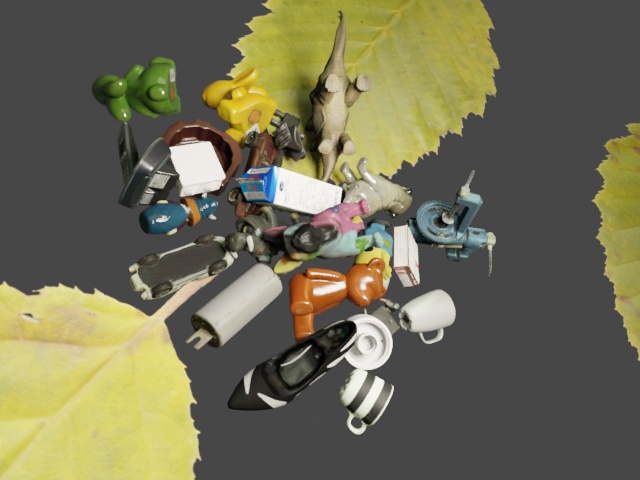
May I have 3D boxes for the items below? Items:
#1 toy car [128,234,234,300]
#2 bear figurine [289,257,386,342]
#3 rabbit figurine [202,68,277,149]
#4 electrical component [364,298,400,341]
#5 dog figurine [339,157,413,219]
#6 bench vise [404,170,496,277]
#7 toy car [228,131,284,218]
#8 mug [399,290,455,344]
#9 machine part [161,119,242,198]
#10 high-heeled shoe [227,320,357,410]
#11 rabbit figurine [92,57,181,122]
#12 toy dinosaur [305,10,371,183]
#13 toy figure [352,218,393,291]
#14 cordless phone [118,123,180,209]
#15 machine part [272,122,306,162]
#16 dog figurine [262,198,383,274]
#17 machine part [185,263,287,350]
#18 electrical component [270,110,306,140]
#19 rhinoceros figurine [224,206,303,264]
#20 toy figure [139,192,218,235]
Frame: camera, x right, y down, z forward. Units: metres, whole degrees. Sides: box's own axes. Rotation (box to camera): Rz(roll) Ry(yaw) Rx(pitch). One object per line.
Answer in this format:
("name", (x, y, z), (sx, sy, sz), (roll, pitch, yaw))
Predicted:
("toy car", (-0.255, 0.048, 0.999), (0.202, 0.056, 0.073), (-22, 79, -34))
("bear figurine", (0.039, 0.111, 1.040), (0.196, 0.120, 0.132), (-4, 41, -2))
("rabbit figurine", (-0.192, -0.316, 1.210), (0.173, 0.121, 0.162), (33, 73, 31))
("electrical component", (0.127, 0.169, 1.119), (0.102, 0.045, 0.078), (-25, 73, -36))
("dog figurine", (0.123, -0.080, 1.250), (0.190, 0.121, 0.172), (32, 83, -27))
("bench vise", (0.317, -0.038, 1.233), (0.224, 0.240, 0.129), (18, 56, 4))
("toy car", (-0.132, -0.136, 1.136), (0.089, 0.053, 0.202), (36, 59, -45))
("mug", (0.224, 0.170, 1.155), (0.107, 0.081, 0.109), (-11, 104, -27))
("machine part", (-0.256, -0.170, 1.133), (0.179, 0.056, 0.179), (12, 58, -19))
("high-heeled shoe", (-0.039, 0.219, 0.941), (0.249, 0.145, 0.086), (-25, 73, -38))
("rabbit figurine", (-0.390, -0.299, 1.114), (0.170, 0.121, 0.159), (-2, 32, 0))
("toy dinosaur", (0.030, -0.332, 1.262), (0.105, 0.199, 0.471), (13, 88, -19))
("toy figure", (0.112, 0.039, 1.171), (0.089, 0.082, 0.180), (4, 63, 7))
("cordless phone", (-0.345, -0.167, 1.029), (0.089, 0.146, 0.184), (-2, 62, -37))
("machine part", (-0.064, -0.221, 1.198), (0.139, 0.039, 0.084), (3, 76, -74))
("dog figurine", (-0.002, -0.003, 1.060), (0.219, 0.191, 0.108), (-16, 89, -14))
("machine part", (-0.151, 0.118, 0.992), (0.079, 0.079, 0.243), (44, 52, 5))
("electrical component", (-0.075, -0.281, 1.315), (0.094, 0.021, 0.063), (26, 52, -9))
("rhinoceros figurine", (-0.109, -0.005, 1.075), (0.190, 0.073, 0.112), (1, 75, -49))
("toy figure", (-0.273, -0.053, 1.050), (0.154, 0.064, 0.058), (-20, 33, -39))
